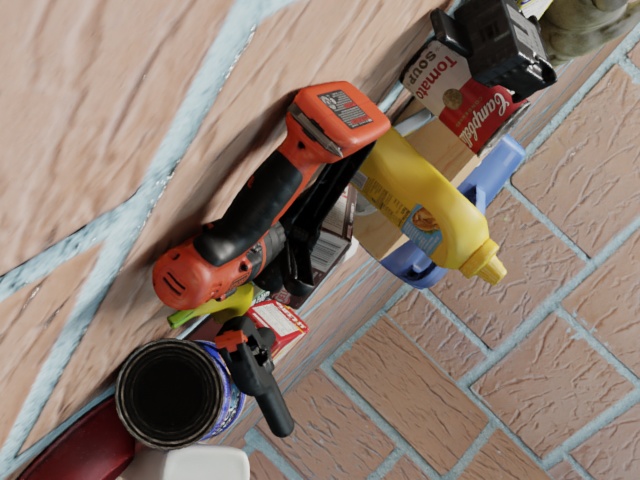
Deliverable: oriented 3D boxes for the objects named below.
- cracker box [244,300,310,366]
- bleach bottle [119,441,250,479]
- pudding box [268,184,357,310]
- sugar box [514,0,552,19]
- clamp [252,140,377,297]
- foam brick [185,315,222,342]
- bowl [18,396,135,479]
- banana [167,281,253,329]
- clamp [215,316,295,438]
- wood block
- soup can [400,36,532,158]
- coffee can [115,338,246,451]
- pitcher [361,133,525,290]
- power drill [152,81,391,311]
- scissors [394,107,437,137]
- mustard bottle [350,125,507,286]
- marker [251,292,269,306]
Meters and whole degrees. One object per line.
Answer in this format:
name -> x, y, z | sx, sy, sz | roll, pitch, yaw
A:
cracker box -> -0.107, 0.151, 1.315 | 0.164, 0.072, 0.213 | -45, 174, 6
bleach bottle -> -0.173, 0.244, 1.176 | 0.251, 0.102, 0.068 | -4, -101, 63
pudding box -> -0.007, 0.001, 1.052 | 0.114, 0.039, 0.090 | -50, -158, 39
sugar box -> 0.183, -0.228, 0.966 | 0.093, 0.048, 0.176 | -37, 166, -34
clamp -> -0.016, -0.013, 0.963 | 0.164, 0.036, 0.210 | -64, -168, -17
foam brick -> -0.114, 0.116, 1.159 | 0.078, 0.051, 0.053 | -43, 172, -21
bowl -> -0.240, 0.230, 1.080 | 0.162, 0.055, 0.162 | -44, 172, -8
banana -> -0.095, 0.054, 1.016 | 0.069, 0.037, 0.197 | -28, 172, 5
clamp -> -0.066, 0.115, 1.061 | 0.039, 0.120, 0.171 | -20, 145, 2
wood block -> 0.110, -0.086, 1.156 | 0.206, 0.090, 0.090 | -50, 171, 32
soup can -> 0.131, -0.133, 0.964 | 0.068, 0.102, 0.068 | -44, 172, -8
coffee can -> -0.132, 0.148, 1.039 | 0.103, 0.103, 0.140 | -45, 172, -1
pitcher -> 0.167, -0.055, 1.445 | 0.243, 0.149, 0.144 | -51, 168, 12
power drill -> -0.030, -0.033, 0.804 | 0.188, 0.057, 0.184 | -49, 175, 22
scissors -> 0.117, -0.130, 1.062 | 0.202, 0.016, 0.096 | -31, -178, 2
mustard bottle -> 0.095, -0.030, 0.974 | 0.058, 0.192, 0.096 | -43, 172, -19
marker -> -0.076, 0.066, 1.220 | 0.020, 0.020, 0.121 | -47, 173, 13
